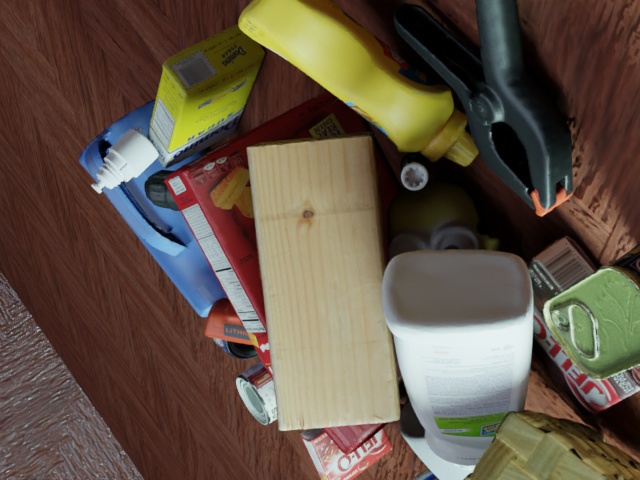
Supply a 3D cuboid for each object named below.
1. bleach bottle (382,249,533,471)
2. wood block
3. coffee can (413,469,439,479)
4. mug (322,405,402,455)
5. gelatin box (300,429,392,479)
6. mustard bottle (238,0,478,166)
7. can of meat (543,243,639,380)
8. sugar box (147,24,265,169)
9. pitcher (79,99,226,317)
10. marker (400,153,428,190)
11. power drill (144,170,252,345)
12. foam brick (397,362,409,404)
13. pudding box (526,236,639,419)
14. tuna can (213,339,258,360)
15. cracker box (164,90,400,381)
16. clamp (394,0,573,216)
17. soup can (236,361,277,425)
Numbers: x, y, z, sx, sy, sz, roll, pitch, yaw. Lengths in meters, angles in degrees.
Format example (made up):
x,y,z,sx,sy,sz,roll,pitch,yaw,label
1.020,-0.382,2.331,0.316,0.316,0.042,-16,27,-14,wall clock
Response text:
x,y,z,sx,sy,sz,roll,pitch,yaw,label
0.103,0.105,0.794,0.251,0.102,0.068,81,-170,-53,bleach bottle
0.006,0.027,0.795,0.090,0.091,0.206,-62,-33,-81,wood block
0.141,0.304,1.046,0.140,0.102,0.103,44,153,33,coffee can
0.039,0.165,1.128,0.081,0.093,0.117,49,120,13,mug
0.031,0.228,1.203,0.030,0.089,0.073,14,131,59,gelatin box
0.034,-0.116,0.756,0.191,0.058,0.096,37,-169,-7,mustard bottle
0.192,0.030,0.619,0.057,0.083,0.102,56,158,8,can of meat
-0.116,-0.138,1.055,0.048,0.093,0.176,55,158,11,sugar box
-0.164,-0.033,1.228,0.243,0.149,0.145,55,157,3,pitcher
0.070,-0.052,0.795,0.020,0.020,0.121,62,-173,-6,marker
-0.093,0.016,1.114,0.185,0.057,0.188,9,121,24,power drill
0.068,0.117,0.987,0.051,0.053,0.078,45,-166,26,foam brick
0.180,0.063,0.745,0.113,0.039,0.090,55,159,13,pudding box
-0.090,0.103,1.309,0.034,0.086,0.086,33,146,44,tuna can
-0.006,0.001,0.899,0.213,0.164,0.072,62,160,-5,cracker box
0.117,-0.099,0.680,0.171,0.039,0.120,55,163,0,clamp
-0.039,0.163,1.254,0.069,0.102,0.068,46,154,30,soup can
